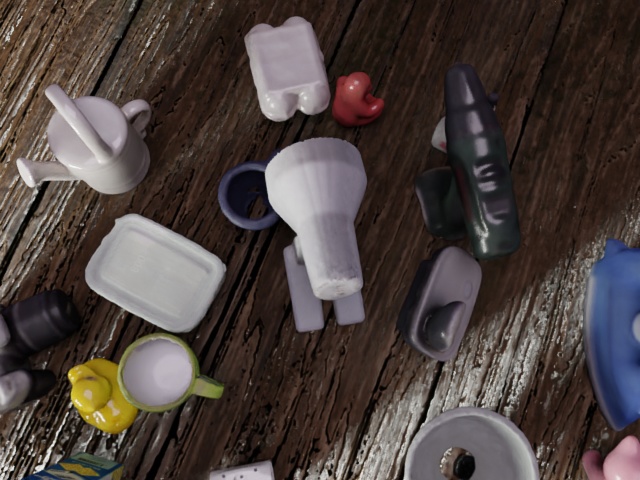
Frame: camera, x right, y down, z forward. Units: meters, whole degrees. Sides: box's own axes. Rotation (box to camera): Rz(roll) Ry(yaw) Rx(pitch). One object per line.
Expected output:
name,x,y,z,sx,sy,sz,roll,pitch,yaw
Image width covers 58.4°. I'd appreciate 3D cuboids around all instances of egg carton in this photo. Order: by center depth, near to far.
egg carton,-0.045,-0.247,0.829,0.107,0.069,0.150,-14,80,-5

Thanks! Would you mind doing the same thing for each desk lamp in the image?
desk lamp,0.007,0.003,0.709,0.118,0.213,0.203,-10,79,-4

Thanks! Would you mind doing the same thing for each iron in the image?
iron,0.426,0.122,0.739,0.118,0.141,0.258,9,79,0

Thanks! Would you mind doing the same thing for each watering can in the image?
watering can,-0.296,-0.126,0.732,0.101,0.194,0.173,31,79,4

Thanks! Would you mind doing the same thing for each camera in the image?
camera,-0.380,0.131,0.725,0.137,0.101,0.143,-26,81,-7

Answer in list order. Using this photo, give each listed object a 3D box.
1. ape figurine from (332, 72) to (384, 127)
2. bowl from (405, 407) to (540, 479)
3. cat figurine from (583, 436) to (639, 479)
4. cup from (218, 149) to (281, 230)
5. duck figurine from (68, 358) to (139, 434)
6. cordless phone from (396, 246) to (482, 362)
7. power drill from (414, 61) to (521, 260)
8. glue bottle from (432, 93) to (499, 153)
ape figurine,0.052,-0.206,0.813,0.076,0.092,0.078,-35,82,-8
bowl,0.185,0.295,0.729,0.167,0.075,0.167,0,79,-2
cat figurine,0.374,0.310,0.712,0.067,0.118,0.128,25,79,3
cup,-0.080,-0.062,0.778,0.091,0.095,0.118,29,79,4
duck figurine,-0.280,0.199,0.724,0.077,0.086,0.104,-35,82,-8
cordless phone,0.166,0.075,0.715,0.094,0.185,0.148,19,79,2
power drill,0.183,-0.081,0.735,0.075,0.208,0.229,-15,80,-5
glue bottle,0.204,-0.156,0.768,0.078,0.173,0.037,19,79,2
